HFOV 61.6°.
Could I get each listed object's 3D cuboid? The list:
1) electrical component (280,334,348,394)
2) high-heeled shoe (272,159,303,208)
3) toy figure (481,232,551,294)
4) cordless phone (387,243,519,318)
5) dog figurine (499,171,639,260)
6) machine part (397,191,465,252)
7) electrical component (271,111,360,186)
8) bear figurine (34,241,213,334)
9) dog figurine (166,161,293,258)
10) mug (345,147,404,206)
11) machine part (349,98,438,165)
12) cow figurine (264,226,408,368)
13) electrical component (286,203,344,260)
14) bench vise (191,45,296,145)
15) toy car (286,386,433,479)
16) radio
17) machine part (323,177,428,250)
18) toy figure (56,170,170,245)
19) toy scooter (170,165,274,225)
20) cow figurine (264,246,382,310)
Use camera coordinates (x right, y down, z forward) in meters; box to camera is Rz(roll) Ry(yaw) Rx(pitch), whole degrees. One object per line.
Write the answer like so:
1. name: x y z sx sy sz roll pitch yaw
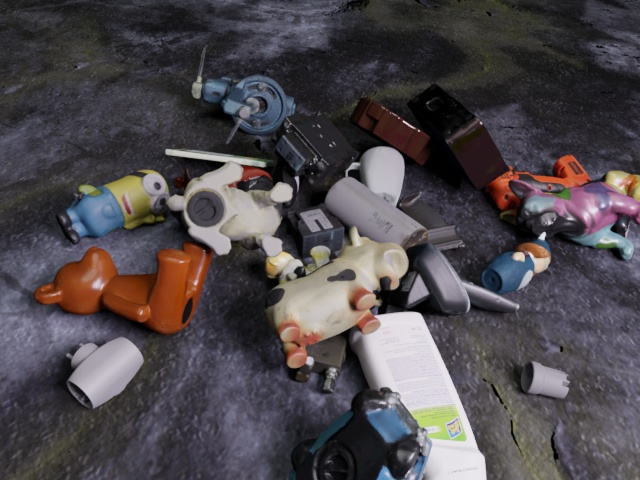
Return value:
1. electrical component: -0.005 0.138 0.687 0.078 0.045 0.102 14 42 12
2. high-heeled shoe: -0.012 -0.129 0.979 0.145 0.086 0.249 9 44 -14
3. toy figure: 0.310 0.038 0.826 0.154 0.064 0.058 -21 82 -33
4. cordless phone: 0.195 0.072 0.728 0.184 0.146 0.088 18 83 -4
5. dog figurine: 0.429 -0.059 0.920 0.219 0.108 0.191 14 42 14
6. machine part: 0.177 -0.027 0.905 0.084 0.039 0.139 -15 46 -14
7. electrical component: -0.013 -0.155 0.907 0.115 0.058 0.134 47 39 10
8. bear figurine: -0.258 0.048 0.708 0.196 0.131 0.120 17 9 8
9. dog figurine: -0.132 -0.038 0.785 0.172 0.121 0.191 22 -4 -14
10. mug: 0.099 -0.105 0.955 0.110 0.080 0.107 8 47 -6
11. machine part: 0.136 -0.204 1.023 0.179 0.056 0.179 32 9 -6
12. cow figurine: 0.022 0.060 0.670 0.195 0.085 0.127 -25 43 -10
13. electrical component: -0.002 -0.003 0.850 0.075 0.047 0.119 -11 42 -17
14. bench vise: -0.161 -0.282 1.085 0.224 0.128 0.241 22 21 -9
15. toy car: 0.050 0.228 0.539 0.102 0.161 0.109 32 11 -45
16. radio: 0.253 -0.200 1.013 0.073 0.131 0.230 -36 32 9
17. machine part: 0.088 -0.031 0.868 0.079 0.079 0.243 -26 50 -31
18. toy figure: -0.326 -0.058 0.855 0.180 0.082 0.089 -30 53 -31
19. toy scooter: -0.177 -0.086 0.909 0.184 0.075 0.135 -22 38 -29
20. cow figurine: 0.003 0.062 0.763 0.167 0.068 0.098 2 47 -3
